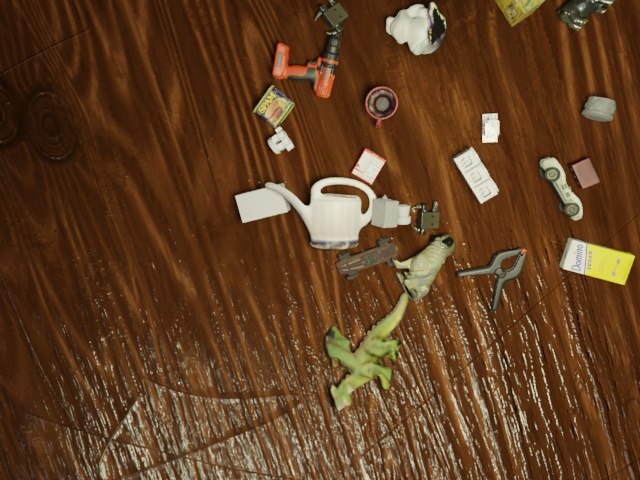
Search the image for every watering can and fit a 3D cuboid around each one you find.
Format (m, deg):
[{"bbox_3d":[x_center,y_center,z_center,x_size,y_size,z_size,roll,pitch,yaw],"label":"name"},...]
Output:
[{"bbox_3d":[0.005,-0.079,1.560,0.348,0.223,0.104,0,8,-10],"label":"watering can"}]

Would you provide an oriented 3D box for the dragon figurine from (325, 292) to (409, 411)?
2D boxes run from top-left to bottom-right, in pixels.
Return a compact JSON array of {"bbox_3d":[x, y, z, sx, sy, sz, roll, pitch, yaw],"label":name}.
[{"bbox_3d":[0.131,0.341,1.634,0.243,0.412,0.121,12,-4,14],"label":"dragon figurine"}]

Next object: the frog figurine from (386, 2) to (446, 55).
[{"bbox_3d":[0.271,-0.597,1.468,0.160,0.135,0.124,7,24,44],"label":"frog figurine"}]
